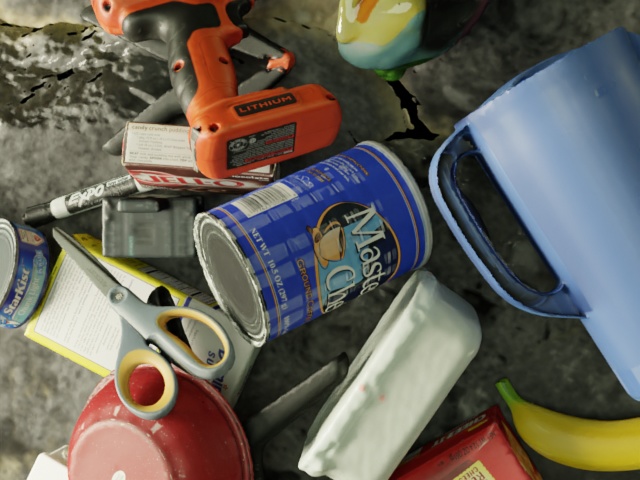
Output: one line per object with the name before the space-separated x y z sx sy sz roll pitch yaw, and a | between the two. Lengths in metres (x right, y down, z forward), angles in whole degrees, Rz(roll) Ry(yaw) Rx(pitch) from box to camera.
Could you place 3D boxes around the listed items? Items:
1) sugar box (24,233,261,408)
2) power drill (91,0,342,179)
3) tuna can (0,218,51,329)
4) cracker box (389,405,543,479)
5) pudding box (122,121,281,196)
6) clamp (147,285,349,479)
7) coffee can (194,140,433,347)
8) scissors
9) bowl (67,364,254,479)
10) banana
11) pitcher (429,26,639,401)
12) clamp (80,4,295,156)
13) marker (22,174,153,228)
sugar box | -0.138 0.073 0.857 0.176 0.048 0.093 26 98 6
power drill | -0.054 -0.143 0.772 0.184 0.057 0.188 -19 60 -13
tuna can | -0.253 0.028 0.861 0.086 0.033 0.086 -20 61 42
cracker box | 0.118 0.258 0.797 0.164 0.072 0.214 -32 87 12
pudding box | -0.087 -0.060 0.807 0.113 0.090 0.039 2 83 0
clamp | -0.086 0.145 0.810 0.165 0.036 0.210 26 103 16
coffee can | -0.005 0.001 0.766 0.140 0.103 0.103 -25 87 -22
scissors | -0.152 0.063 0.787 0.202 0.016 0.096 24 69 27
bowl | -0.131 0.171 0.783 0.162 0.055 0.162 2 95 27
banana | 0.230 0.136 0.787 0.198 0.037 0.069 -2 88 12
pitcher | 0.198 -0.009 0.741 0.149 0.144 0.243 -30 89 36
clamp | -0.106 -0.123 0.845 0.171 0.039 0.120 5 110 10
marker | -0.189 -0.034 0.874 0.121 0.020 0.020 -17 89 12
